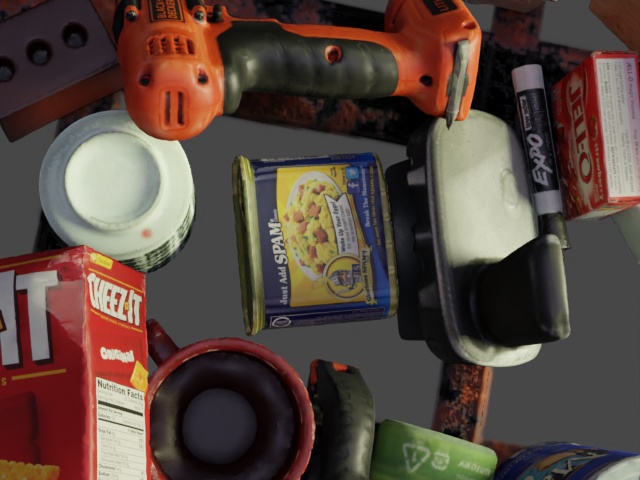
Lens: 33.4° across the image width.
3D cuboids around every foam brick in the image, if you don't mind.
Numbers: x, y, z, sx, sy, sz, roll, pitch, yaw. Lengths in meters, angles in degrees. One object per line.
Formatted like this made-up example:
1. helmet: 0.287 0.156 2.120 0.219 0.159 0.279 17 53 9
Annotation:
1. foam brick: -0.157 -0.100 0.611 0.078 0.051 0.053 -28 86 -9

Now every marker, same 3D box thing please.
1. marker: 0.136 -0.047 0.655 0.020 0.020 0.121 -7 83 -8

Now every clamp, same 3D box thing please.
1. clamp: 0.010 0.132 0.561 0.039 0.120 0.171 17 54 -21

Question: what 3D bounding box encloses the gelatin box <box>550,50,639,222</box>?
1. gelatin box: 0.164 -0.060 0.633 0.030 0.073 0.089 -3 83 -7

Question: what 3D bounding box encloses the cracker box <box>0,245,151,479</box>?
1. cracker box: -0.168 0.121 0.512 0.164 0.072 0.214 -10 71 15

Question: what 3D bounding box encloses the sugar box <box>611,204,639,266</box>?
1. sugar box: 0.279 -0.021 0.655 0.176 0.048 0.093 -28 84 -11

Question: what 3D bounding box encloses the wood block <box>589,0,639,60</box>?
1. wood block: 0.263 -0.112 0.612 0.090 0.091 0.206 -32 68 -11

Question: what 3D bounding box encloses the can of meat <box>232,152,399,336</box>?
1. can of meat: -0.004 0.001 0.614 0.084 0.057 0.102 -4 84 -10

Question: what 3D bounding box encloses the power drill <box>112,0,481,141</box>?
1. power drill: -0.019 -0.112 0.585 0.187 0.184 0.057 -3 125 -9

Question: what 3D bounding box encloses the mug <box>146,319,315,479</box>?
1. mug: -0.061 0.092 0.581 0.093 0.081 0.117 -41 89 -10

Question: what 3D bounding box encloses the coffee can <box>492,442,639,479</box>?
1. coffee can: 0.150 0.162 0.567 0.102 0.140 0.103 1 82 -7
